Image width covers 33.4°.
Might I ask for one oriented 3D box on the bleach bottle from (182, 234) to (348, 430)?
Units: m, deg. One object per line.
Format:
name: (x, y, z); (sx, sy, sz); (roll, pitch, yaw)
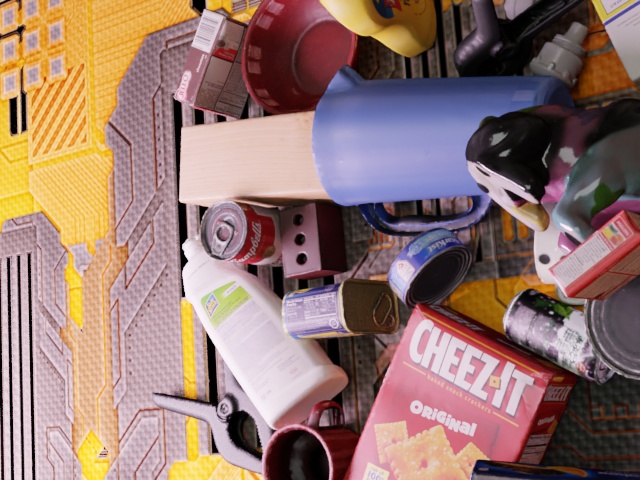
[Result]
bleach bottle: (-0.077, 0.088, 1.203); (0.102, 0.068, 0.251); (-39, 63, 6)

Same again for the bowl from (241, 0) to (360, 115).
bowl: (-0.011, -0.213, 1.208); (0.162, 0.055, 0.162); (-5, 82, 35)

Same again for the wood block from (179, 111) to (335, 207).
wood block: (-0.052, -0.087, 1.202); (0.206, 0.090, 0.091); (-2, 83, 35)

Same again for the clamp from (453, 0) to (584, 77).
clamp: (0.170, -0.199, 1.030); (0.172, 0.120, 0.039); (126, 141, -51)

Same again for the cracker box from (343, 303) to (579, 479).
cracker box: (0.132, 0.191, 1.048); (0.164, 0.072, 0.214); (27, 100, 34)

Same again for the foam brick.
foam brick: (-0.008, 0.001, 1.183); (0.053, 0.051, 0.078); (-14, 77, 34)

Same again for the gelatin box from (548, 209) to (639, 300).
gelatin box: (0.224, 0.013, 0.815); (0.073, 0.089, 0.030); (-42, 65, 24)

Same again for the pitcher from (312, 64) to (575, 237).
pitcher: (0.126, -0.091, 1.062); (0.243, 0.149, 0.145); (1, 70, 33)

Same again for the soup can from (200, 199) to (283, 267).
soup can: (-0.077, -0.006, 1.203); (0.069, 0.102, 0.068); (-5, 82, 35)

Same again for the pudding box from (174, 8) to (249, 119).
pudding box: (-0.115, -0.206, 1.261); (0.039, 0.089, 0.113); (29, 101, 33)

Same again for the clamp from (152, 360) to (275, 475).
clamp: (-0.098, 0.185, 1.237); (0.210, 0.036, 0.165); (41, 107, 33)

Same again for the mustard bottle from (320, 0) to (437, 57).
mustard bottle: (0.047, -0.253, 1.085); (0.058, 0.191, 0.096); (-20, 74, 33)

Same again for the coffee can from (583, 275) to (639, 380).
coffee can: (0.297, 0.067, 0.900); (0.103, 0.140, 0.103); (-5, 82, 35)

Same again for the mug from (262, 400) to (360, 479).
mug: (0.001, 0.228, 1.132); (0.093, 0.081, 0.117); (8, 90, 36)

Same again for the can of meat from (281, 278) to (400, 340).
can of meat: (0.021, 0.075, 1.124); (0.084, 0.101, 0.057); (-12, 79, 37)

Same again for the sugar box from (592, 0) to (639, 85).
sugar box: (0.300, -0.240, 0.992); (0.093, 0.048, 0.176); (-30, 72, 30)

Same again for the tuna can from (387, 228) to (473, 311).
tuna can: (0.110, 0.029, 1.074); (0.034, 0.086, 0.086); (48, 112, 32)
